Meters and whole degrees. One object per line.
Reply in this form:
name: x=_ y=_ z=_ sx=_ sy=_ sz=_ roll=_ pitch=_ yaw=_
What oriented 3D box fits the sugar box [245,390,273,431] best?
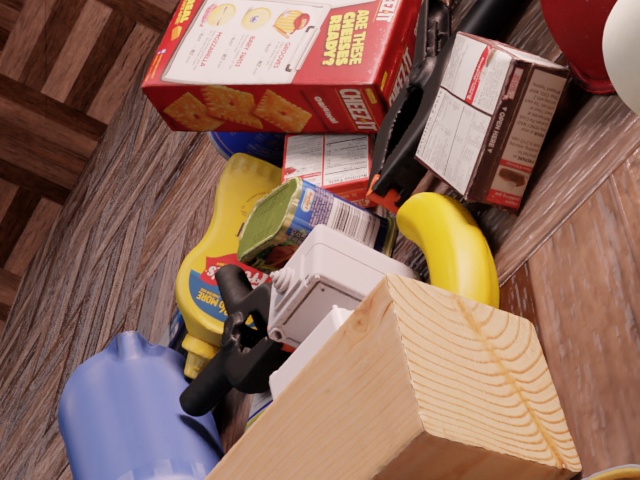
sugar box: x=-0.018 y=0.137 z=0.712 sx=0.093 sy=0.048 sz=0.176 roll=-41 pitch=26 yaw=50

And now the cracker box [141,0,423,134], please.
cracker box: x=-0.023 y=-0.171 z=0.898 sx=0.214 sy=0.072 sz=0.164 roll=4 pitch=59 yaw=26

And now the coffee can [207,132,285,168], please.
coffee can: x=-0.038 y=-0.143 z=1.041 sx=0.141 sy=0.102 sz=0.102 roll=-42 pitch=28 yaw=49

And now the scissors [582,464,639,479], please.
scissors: x=0.134 y=0.102 z=0.355 sx=0.096 sy=0.016 sz=0.202 roll=-54 pitch=12 yaw=-30

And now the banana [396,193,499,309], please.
banana: x=0.073 y=0.016 z=0.631 sx=0.070 sy=0.037 sz=0.198 roll=-54 pitch=21 yaw=28

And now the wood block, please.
wood block: x=0.020 y=0.123 z=0.533 sx=0.206 sy=0.090 sz=0.091 roll=-51 pitch=33 yaw=35

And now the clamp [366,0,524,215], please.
clamp: x=0.090 y=-0.118 z=0.761 sx=0.165 sy=0.036 sz=0.210 roll=-25 pitch=39 yaw=63

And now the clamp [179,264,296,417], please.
clamp: x=-0.052 y=0.062 z=0.770 sx=0.172 sy=0.039 sz=0.120 roll=-24 pitch=56 yaw=56

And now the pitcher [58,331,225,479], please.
pitcher: x=-0.134 y=0.193 z=0.855 sx=0.145 sy=0.149 sz=0.243 roll=-48 pitch=22 yaw=1

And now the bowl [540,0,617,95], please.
bowl: x=0.167 y=-0.163 z=0.577 sx=0.162 sy=0.055 sz=0.162 roll=-53 pitch=21 yaw=30

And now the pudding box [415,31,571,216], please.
pudding box: x=0.101 y=-0.074 z=0.651 sx=0.113 sy=0.039 sz=0.090 roll=-117 pitch=43 yaw=-70

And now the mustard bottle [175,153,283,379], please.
mustard bottle: x=-0.069 y=0.029 z=0.907 sx=0.058 sy=0.096 sz=0.191 roll=175 pitch=119 yaw=-83

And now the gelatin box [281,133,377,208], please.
gelatin box: x=0.008 y=-0.056 z=0.854 sx=0.073 sy=0.030 sz=0.089 roll=-10 pitch=40 yaw=11

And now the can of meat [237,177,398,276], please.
can of meat: x=-0.005 y=0.001 z=0.790 sx=0.102 sy=0.083 sz=0.057 roll=-31 pitch=38 yaw=59
